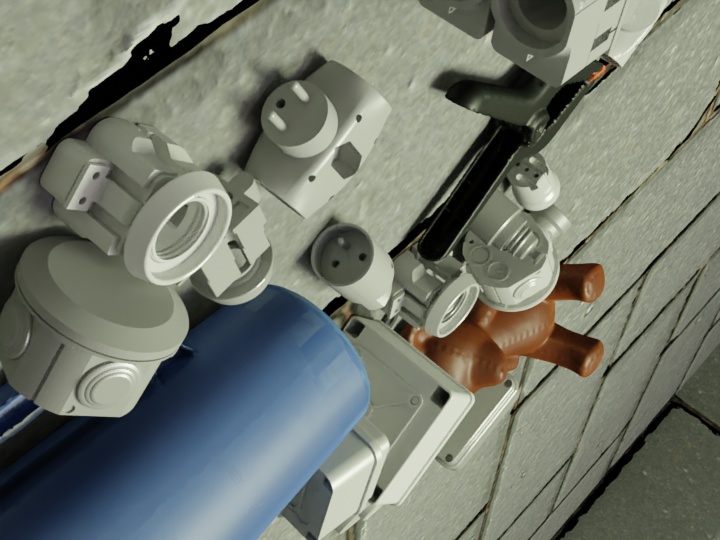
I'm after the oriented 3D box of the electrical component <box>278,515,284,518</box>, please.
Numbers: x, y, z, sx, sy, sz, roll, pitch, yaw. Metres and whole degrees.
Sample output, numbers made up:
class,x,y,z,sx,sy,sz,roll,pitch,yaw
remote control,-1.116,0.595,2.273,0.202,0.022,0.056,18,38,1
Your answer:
class,x,y,z,sx,sy,sz,roll,pitch,yaw
electrical component,-0.055,0.183,0.899,0.045,0.045,0.055,-54,158,4

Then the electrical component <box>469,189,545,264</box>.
class,x,y,z,sx,sy,sz,roll,pitch,yaw
electrical component,0.117,-0.035,0.874,0.040,0.078,0.040,-46,171,-10

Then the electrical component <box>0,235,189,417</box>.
class,x,y,z,sx,sy,sz,roll,pitch,yaw
electrical component,-0.123,0.025,0.490,0.080,0.080,0.051,-11,139,-58

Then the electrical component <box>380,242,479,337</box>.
class,x,y,z,sx,sy,sz,roll,pitch,yaw
electrical component,0.056,0.016,0.851,0.078,0.057,0.058,-36,152,-35

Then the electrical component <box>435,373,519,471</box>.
class,x,y,z,sx,sy,sz,roll,pitch,yaw
electrical component,0.100,0.138,1.089,0.113,0.078,0.057,-51,160,-5

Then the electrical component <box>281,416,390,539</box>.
class,x,y,z,sx,sy,sz,roll,pitch,yaw
electrical component,-0.042,0.118,0.740,0.057,0.113,0.078,-30,149,-38

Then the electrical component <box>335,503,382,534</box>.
class,x,y,z,sx,sy,sz,roll,pitch,yaw
electrical component,-0.003,0.204,1.037,0.099,0.064,0.099,-40,167,-11

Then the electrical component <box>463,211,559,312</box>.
class,x,y,z,sx,sy,sz,roll,pitch,yaw
electrical component,0.129,-0.009,0.928,0.080,0.080,0.051,-49,152,-8

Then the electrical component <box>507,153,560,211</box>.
class,x,y,z,sx,sy,sz,roll,pitch,yaw
electrical component,0.146,-0.077,0.912,0.040,0.040,0.046,-52,152,-2

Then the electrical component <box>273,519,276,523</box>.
class,x,y,z,sx,sy,sz,roll,pitch,yaw
electrical component,-0.069,0.160,0.844,0.065,0.044,0.044,-58,158,-1

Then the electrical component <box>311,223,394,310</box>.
class,x,y,z,sx,sy,sz,roll,pitch,yaw
electrical component,0.000,0.000,0.736,0.043,0.043,0.081,-52,158,-1

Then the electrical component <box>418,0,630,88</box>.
class,x,y,z,sx,sy,sz,roll,pitch,yaw
electrical component,0.093,-0.197,0.544,0.060,0.105,0.186,-38,153,-31

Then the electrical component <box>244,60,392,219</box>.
class,x,y,z,sx,sy,sz,roll,pitch,yaw
electrical component,-0.028,-0.075,0.570,0.077,0.043,0.079,-52,158,-1

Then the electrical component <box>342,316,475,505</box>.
class,x,y,z,sx,sy,sz,roll,pitch,yaw
electrical component,0.013,0.109,0.839,0.108,0.109,0.056,-55,154,7

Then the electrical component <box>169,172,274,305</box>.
class,x,y,z,sx,sy,sz,roll,pitch,yaw
electrical component,-0.074,-0.013,0.574,0.066,0.048,0.055,-46,149,-17

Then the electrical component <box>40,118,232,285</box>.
class,x,y,z,sx,sy,sz,roll,pitch,yaw
electrical component,-0.096,-0.030,0.488,0.058,0.057,0.078,-58,157,13

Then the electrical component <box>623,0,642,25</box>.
class,x,y,z,sx,sy,sz,roll,pitch,yaw
electrical component,0.178,-0.206,0.763,0.055,0.055,0.047,-40,158,-28

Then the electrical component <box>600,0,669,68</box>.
class,x,y,z,sx,sy,sz,roll,pitch,yaw
electrical component,0.208,-0.200,0.823,0.077,0.043,0.079,-57,180,10

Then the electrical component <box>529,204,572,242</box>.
class,x,y,z,sx,sy,sz,roll,pitch,yaw
electrical component,0.169,-0.039,1.012,0.046,0.040,0.040,-47,158,0
